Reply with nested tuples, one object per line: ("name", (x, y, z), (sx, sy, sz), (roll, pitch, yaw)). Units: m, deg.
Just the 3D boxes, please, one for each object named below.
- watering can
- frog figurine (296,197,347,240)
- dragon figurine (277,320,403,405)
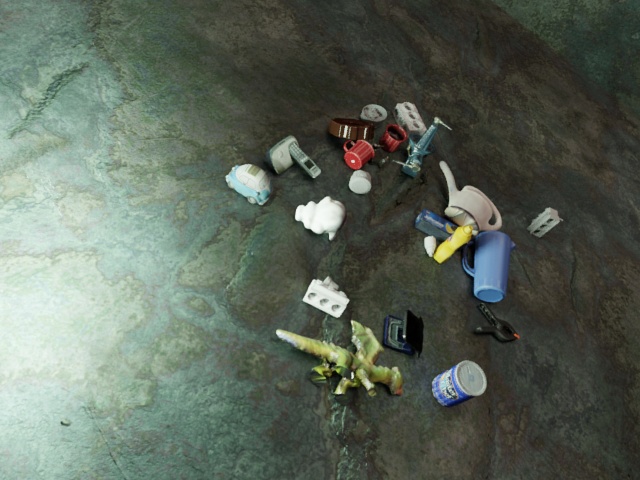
("watering can", (0.560, -0.147, 2.017), (0.349, 0.102, 0.228), (43, 53, 6))
("frog figurine", (0.005, -0.087, 1.738), (0.158, 0.122, 0.139), (29, 71, -18))
("dragon figurine", (0.083, 0.333, 1.523), (0.411, 0.120, 0.247), (40, 35, 3))
